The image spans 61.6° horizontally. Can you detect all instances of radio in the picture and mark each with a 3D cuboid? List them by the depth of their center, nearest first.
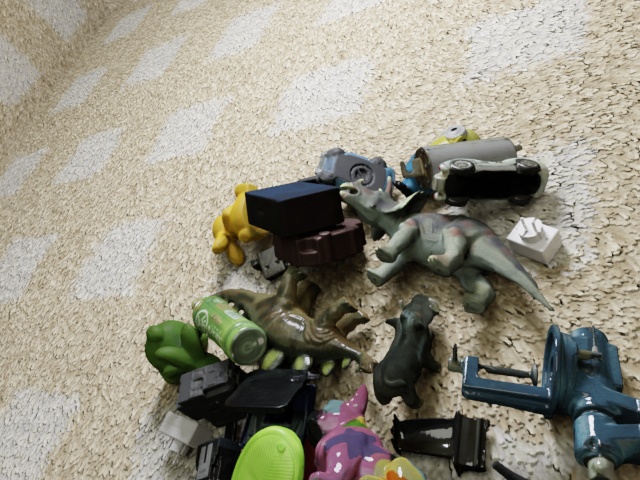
[{"bbox_3d":[-0.054,-0.066,1.051,0.131,0.073,0.230,-14,15,-22],"label":"radio"}]

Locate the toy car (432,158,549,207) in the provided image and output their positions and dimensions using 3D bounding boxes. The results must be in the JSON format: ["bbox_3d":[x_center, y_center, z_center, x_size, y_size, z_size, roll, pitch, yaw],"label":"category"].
[{"bbox_3d":[0.286,-0.099,0.906,0.202,0.073,0.056,-2,31,-8],"label":"toy car"}]

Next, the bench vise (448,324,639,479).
[{"bbox_3d":[0.280,0.192,0.668,0.241,0.128,0.224,6,49,17],"label":"bench vise"}]

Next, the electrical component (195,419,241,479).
[{"bbox_3d":[-0.168,0.353,0.891,0.075,0.047,0.119,-31,41,41],"label":"electrical component"}]

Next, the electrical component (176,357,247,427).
[{"bbox_3d":[-0.180,0.271,0.936,0.134,0.114,0.058,-25,40,19],"label":"electrical component"}]

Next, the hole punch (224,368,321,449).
[{"bbox_3d":[-0.069,0.258,0.823,0.142,0.092,0.116,-9,16,25],"label":"hole punch"}]

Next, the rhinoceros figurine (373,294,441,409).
[{"bbox_3d":[0.131,0.163,0.814,0.073,0.112,0.190,-7,32,37],"label":"rhinoceros figurine"}]

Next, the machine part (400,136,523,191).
[{"bbox_3d":[0.259,-0.137,0.960,0.243,0.079,0.079,-10,41,-14],"label":"machine part"}]

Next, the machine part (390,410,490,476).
[{"bbox_3d":[0.164,0.279,0.750,0.139,0.039,0.084,-4,58,31],"label":"machine part"}]

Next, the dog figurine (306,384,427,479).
[{"bbox_3d":[0.063,0.288,0.716,0.192,0.108,0.219,3,19,14],"label":"dog figurine"}]

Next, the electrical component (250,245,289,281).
[{"bbox_3d":[-0.094,0.042,1.130,0.102,0.045,0.078,-32,71,11],"label":"electrical component"}]

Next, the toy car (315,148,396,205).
[{"bbox_3d":[0.066,-0.115,1.103,0.162,0.103,0.109,16,65,-3],"label":"toy car"}]

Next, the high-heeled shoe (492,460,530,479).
[{"bbox_3d":[0.205,0.368,0.647,0.248,0.145,0.086,-53,-5,21],"label":"high-heeled shoe"}]

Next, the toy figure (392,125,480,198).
[{"bbox_3d":[0.229,-0.147,1.041,0.180,0.089,0.082,-42,37,8],"label":"toy figure"}]

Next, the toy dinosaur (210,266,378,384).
[{"bbox_3d":[-0.070,0.150,0.977,0.472,0.105,0.198,22,72,49],"label":"toy dinosaur"}]

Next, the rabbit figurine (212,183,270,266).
[{"bbox_3d":[-0.184,-0.025,1.219,0.173,0.121,0.162,-12,56,45],"label":"rabbit figurine"}]

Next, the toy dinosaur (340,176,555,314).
[{"bbox_3d":[0.210,0.005,0.900,0.405,0.131,0.192,19,54,32],"label":"toy dinosaur"}]

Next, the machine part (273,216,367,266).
[{"bbox_3d":[-0.002,-0.003,1.027,0.179,0.056,0.179,-8,14,2],"label":"machine part"}]

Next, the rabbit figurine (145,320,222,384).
[{"bbox_3d":[-0.242,0.218,1.019,0.170,0.158,0.121,25,60,29],"label":"rabbit figurine"}]
